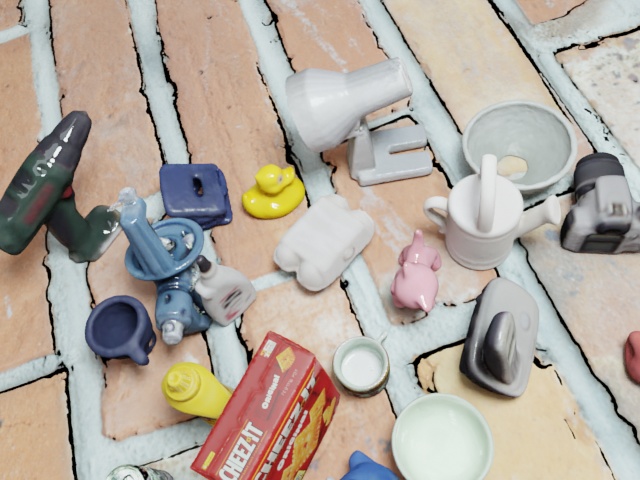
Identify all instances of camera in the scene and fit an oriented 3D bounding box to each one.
[{"bbox_3d":[0.421,-0.059,0.814,0.143,0.101,0.137,1,64,10],"label":"camera"}]

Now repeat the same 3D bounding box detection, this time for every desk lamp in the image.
[{"bbox_3d":[0.064,-0.183,0.874,0.203,0.214,0.118,-9,62,5],"label":"desk lamp"}]

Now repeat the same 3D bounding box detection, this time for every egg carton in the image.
[{"bbox_3d":[0.008,0.003,0.871,0.107,0.069,0.150,35,74,23],"label":"egg carton"}]

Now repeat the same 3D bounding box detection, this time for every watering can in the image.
[{"bbox_3d":[0.233,-0.043,0.785,0.173,0.194,0.101,-13,62,3],"label":"watering can"}]

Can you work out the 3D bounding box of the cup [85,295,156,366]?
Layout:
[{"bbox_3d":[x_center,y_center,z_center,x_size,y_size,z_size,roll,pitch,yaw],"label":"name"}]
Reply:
[{"bbox_3d":[-0.270,0.146,0.832,0.092,0.095,0.117,-42,64,-12],"label":"cup"}]

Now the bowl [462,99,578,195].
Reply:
[{"bbox_3d":[0.303,-0.131,0.885,0.167,0.075,0.167,-4,63,8],"label":"bowl"}]

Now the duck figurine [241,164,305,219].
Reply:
[{"bbox_3d":[-0.081,-0.086,0.922,0.104,0.086,0.077,-20,62,-1],"label":"duck figurine"}]

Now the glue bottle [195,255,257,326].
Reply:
[{"bbox_3d":[-0.142,0.063,0.807,0.037,0.173,0.078,36,74,24],"label":"glue bottle"}]

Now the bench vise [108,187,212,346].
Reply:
[{"bbox_3d":[-0.213,0.032,0.809,0.121,0.220,0.207,-30,62,-6],"label":"bench vise"}]

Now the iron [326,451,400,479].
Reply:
[{"bbox_3d":[0.099,0.356,0.636,0.257,0.142,0.119,39,75,24],"label":"iron"}]

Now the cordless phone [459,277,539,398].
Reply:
[{"bbox_3d":[0.233,0.107,0.714,0.094,0.185,0.147,11,66,15],"label":"cordless phone"}]

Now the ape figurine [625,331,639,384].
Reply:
[{"bbox_3d":[0.425,0.141,0.717,0.076,0.092,0.077,-39,64,-10],"label":"ape figurine"}]

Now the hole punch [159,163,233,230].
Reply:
[{"bbox_3d":[-0.201,-0.077,0.935,0.101,0.091,0.108,-17,62,1],"label":"hole punch"}]

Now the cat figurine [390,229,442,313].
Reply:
[{"bbox_3d":[0.134,0.047,0.799,0.067,0.118,0.128,4,64,12],"label":"cat figurine"}]

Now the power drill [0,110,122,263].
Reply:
[{"bbox_3d":[-0.395,-0.061,0.893,0.075,0.209,0.230,25,70,21],"label":"power drill"}]
